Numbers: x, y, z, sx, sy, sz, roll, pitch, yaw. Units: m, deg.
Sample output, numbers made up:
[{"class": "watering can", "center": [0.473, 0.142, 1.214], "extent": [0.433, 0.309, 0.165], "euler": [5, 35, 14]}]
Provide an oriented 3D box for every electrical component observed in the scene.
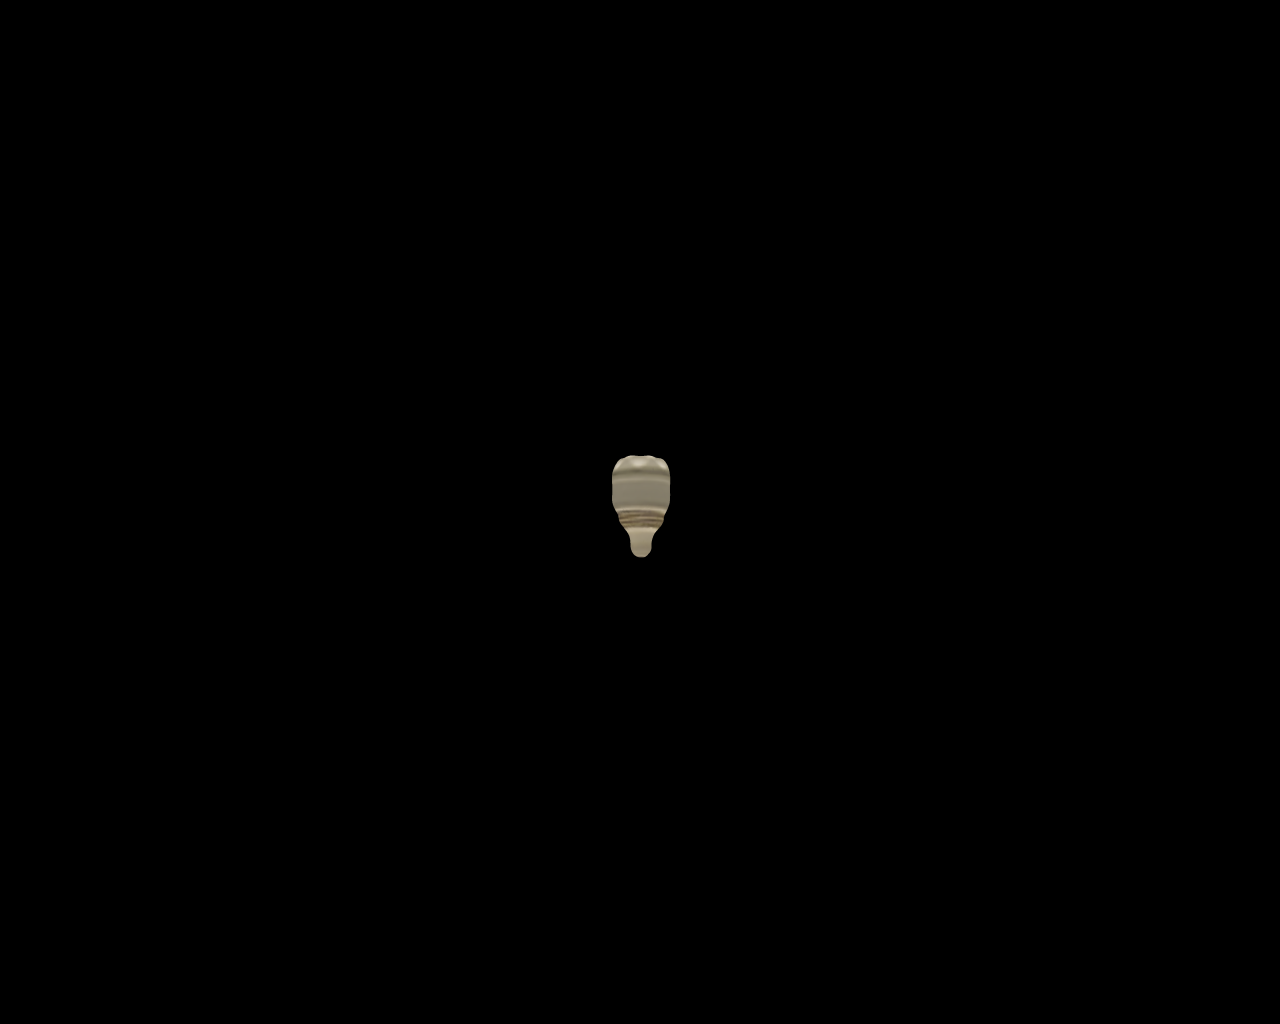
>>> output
[{"class": "electrical component", "center": [0.001, -0.003, 0.650], "extent": [0.035, 0.061, 0.035], "euler": [0, -7, 0]}]
